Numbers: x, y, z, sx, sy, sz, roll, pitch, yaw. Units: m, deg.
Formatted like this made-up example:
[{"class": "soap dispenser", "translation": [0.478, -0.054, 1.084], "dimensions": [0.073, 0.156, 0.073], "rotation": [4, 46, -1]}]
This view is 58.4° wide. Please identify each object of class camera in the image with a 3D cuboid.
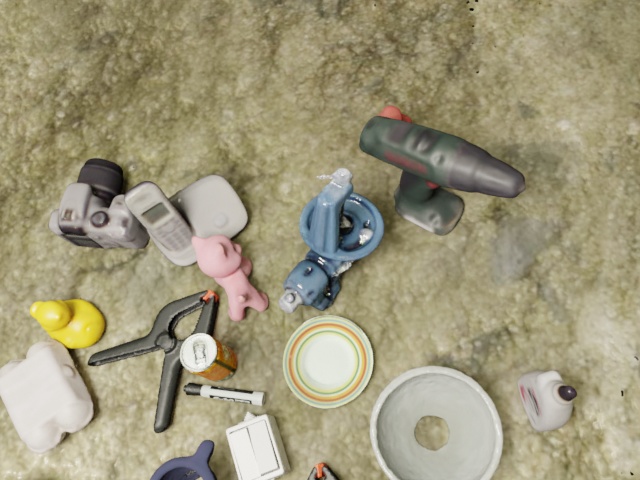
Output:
[{"class": "camera", "translation": [-0.350, -0.063, 0.919], "dimensions": [0.143, 0.101, 0.137], "rotation": [4, 70, 8]}]

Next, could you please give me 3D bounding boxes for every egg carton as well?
[{"class": "egg carton", "translation": [-0.398, 0.225, 0.835], "dimensions": [0.107, 0.069, 0.150], "rotation": [-37, 70, -7]}]

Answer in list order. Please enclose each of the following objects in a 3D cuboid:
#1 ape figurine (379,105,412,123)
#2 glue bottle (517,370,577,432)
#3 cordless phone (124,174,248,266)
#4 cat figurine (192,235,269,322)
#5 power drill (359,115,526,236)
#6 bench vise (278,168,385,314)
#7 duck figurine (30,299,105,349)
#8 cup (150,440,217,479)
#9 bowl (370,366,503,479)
[{"class": "ape figurine", "translation": [0.112, -0.179, 0.912], "dimensions": [0.078, 0.092, 0.076], "rotation": [-27, 69, -3]}, {"class": "glue bottle", "translation": [0.286, 0.195, 0.709], "dimensions": [0.037, 0.173, 0.078], "rotation": [-18, 68, 0]}, {"class": "cordless phone", "translation": [-0.198, -0.049, 0.851], "dimensions": [0.147, 0.185, 0.094], "rotation": [-37, 70, -7]}, {"class": "cat figurine", "translation": [-0.136, 0.047, 0.844], "dimensions": [0.067, 0.118, 0.127], "rotation": [-29, 69, -4]}, {"class": "power drill", "translation": [0.164, -0.086, 0.809], "dimensions": [0.229, 0.208, 0.076], "rotation": [28, 76, 16]}, {"class": "bench vise", "translation": [0.019, 0.006, 0.786], "dimensions": [0.121, 0.220, 0.207], "rotation": [13, 72, 12]}, {"class": "duck figurine", "translation": [-0.385, 0.120, 0.864], "dimensions": [0.104, 0.086, 0.077], "rotation": [18, 73, 13]}, {"class": "cup", "translation": [-0.164, 0.322, 0.758], "dimensions": [0.091, 0.095, 0.118], "rotation": [22, 74, 14]}, {"class": "bowl", "translation": [0.151, 0.255, 0.756], "dimensions": [0.167, 0.075, 0.167], "rotation": [-2, 70, 6]}]
